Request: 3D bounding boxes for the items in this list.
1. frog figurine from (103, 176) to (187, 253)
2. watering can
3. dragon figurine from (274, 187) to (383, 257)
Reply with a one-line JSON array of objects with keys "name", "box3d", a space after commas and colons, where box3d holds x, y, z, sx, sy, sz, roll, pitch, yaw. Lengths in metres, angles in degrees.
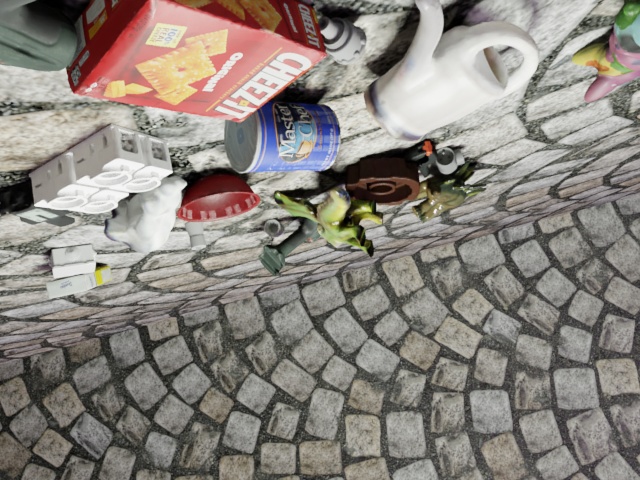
[{"name": "frog figurine", "box3d": [-0.287, -0.054, 0.907, 0.158, 0.121, 0.140, -27, -163, 14]}, {"name": "watering can", "box3d": [0.150, -0.220, 0.676, 0.222, 0.105, 0.348, -25, 165, 39]}, {"name": "dragon figurine", "box3d": [0.003, -0.058, 1.145, 0.243, 0.123, 0.404, 11, 165, 24]}]
